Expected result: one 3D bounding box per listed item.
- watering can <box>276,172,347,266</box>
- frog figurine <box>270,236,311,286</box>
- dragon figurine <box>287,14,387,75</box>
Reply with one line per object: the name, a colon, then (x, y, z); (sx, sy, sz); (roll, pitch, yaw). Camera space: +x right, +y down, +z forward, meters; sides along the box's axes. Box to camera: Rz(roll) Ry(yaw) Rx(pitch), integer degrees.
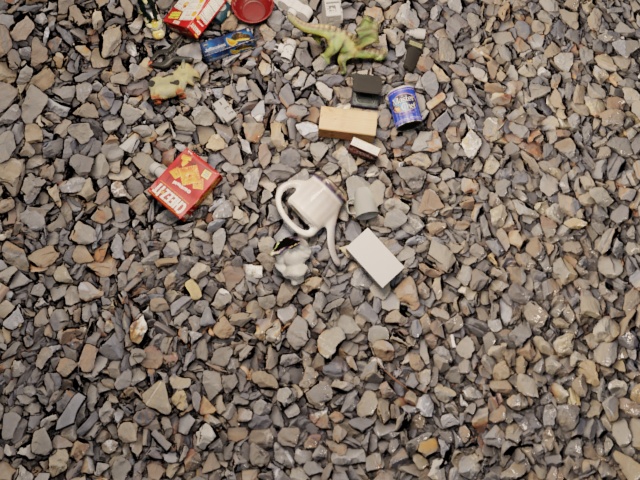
watering can: (0.006, -0.092, 1.820); (0.347, 0.103, 0.225); (45, 83, -1)
frog figurine: (-0.089, 0.071, 1.798); (0.138, 0.124, 0.156); (-31, 118, -6)
dragon figurine: (0.098, -0.737, 1.848); (0.240, 0.407, 0.124); (-22, 61, 34)
